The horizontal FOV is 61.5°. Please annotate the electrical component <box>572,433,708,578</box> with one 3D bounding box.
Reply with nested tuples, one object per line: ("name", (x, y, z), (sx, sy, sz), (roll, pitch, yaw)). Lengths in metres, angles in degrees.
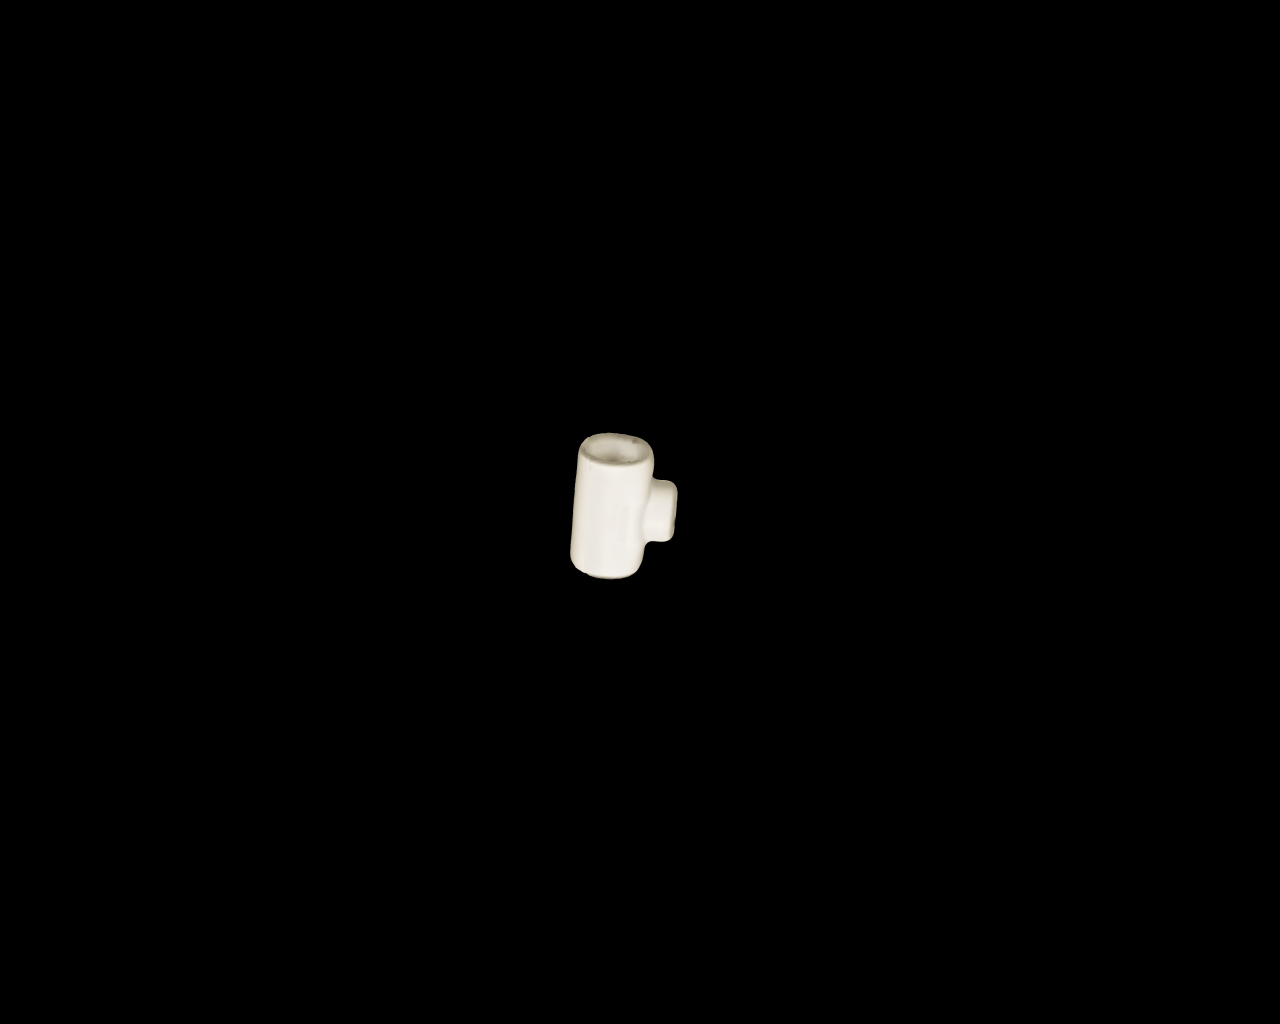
("electrical component", (0.001, -0.003, 0.650), (0.079, 0.077, 0.043), (4, 28, -2))
